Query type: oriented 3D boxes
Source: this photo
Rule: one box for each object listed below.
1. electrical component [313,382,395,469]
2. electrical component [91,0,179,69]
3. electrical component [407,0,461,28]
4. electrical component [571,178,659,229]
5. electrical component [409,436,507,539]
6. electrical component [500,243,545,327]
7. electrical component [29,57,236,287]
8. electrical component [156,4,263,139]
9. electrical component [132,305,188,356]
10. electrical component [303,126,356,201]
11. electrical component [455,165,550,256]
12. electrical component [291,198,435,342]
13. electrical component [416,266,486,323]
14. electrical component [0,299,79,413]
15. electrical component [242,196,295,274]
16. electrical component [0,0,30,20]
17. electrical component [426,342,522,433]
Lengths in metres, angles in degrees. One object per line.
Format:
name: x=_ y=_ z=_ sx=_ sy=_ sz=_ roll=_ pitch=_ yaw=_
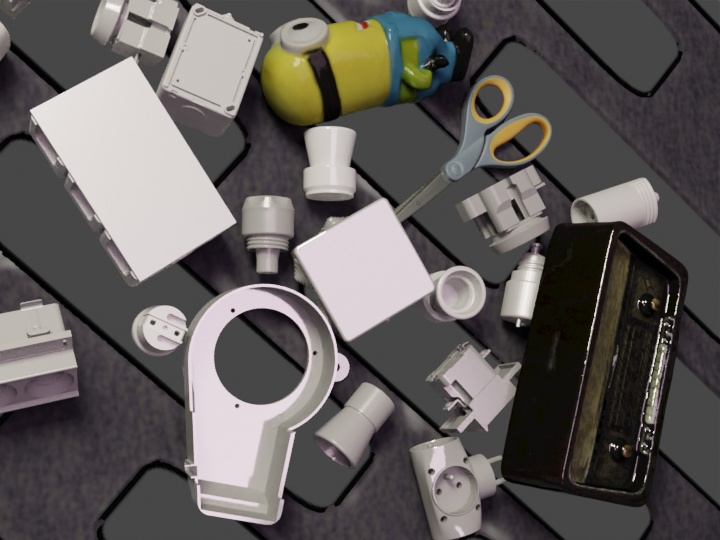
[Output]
electrical component: x=-0.002 y=0.125 z=0.886 sx=0.044 sy=0.044 sz=0.065 roll=45 pitch=67 yaw=-9
electrical component: x=-0.182 y=-0.196 z=0.861 sx=0.055 sy=0.048 sz=0.066 roll=20 pitch=78 yaw=-23
electrical component: x=0.069 y=-0.239 z=0.943 sx=0.043 sy=0.062 sz=0.043 roll=2 pitch=83 yaw=-19
electrical component: x=0.240 y=-0.056 z=0.988 sx=0.081 sy=0.043 sz=0.043 roll=-18 pitch=89 yaw=-20
electrical component: x=0.088 y=0.178 z=0.907 sx=0.079 sy=0.044 sz=0.077 roll=-14 pitch=88 yaw=-20
electrical component: x=0.149 y=0.015 z=0.950 sx=0.040 sy=0.040 sz=0.078 roll=15 pitch=79 yaw=-17
electrical component: x=-0.179 y=-0.073 z=0.838 sx=0.089 sy=0.062 sz=0.150 roll=-34 pitch=95 yaw=-19
electrical component: x=-0.123 y=-0.164 z=0.872 sx=0.062 sy=0.061 sz=0.096 roll=22 pitch=69 yaw=-15
electrical component: x=-0.155 y=0.047 z=0.839 sx=0.040 sy=0.046 sz=0.040 roll=2 pitch=83 yaw=-19
electrical component: x=-0.025 y=-0.088 z=0.901 sx=0.045 sy=0.045 sz=0.055 roll=2 pitch=83 yaw=-19
electrical component: x=0.131 y=-0.049 z=0.944 sx=0.078 sy=0.058 sz=0.057 roll=-28 pitch=90 yaw=-20
electrical component: x=0.000 y=0.000 z=0.891 sx=0.100 sy=0.048 sz=0.099 roll=-30 pitch=96 yaw=-11
electrical component: x=0.076 y=0.022 z=0.916 sx=0.045 sy=0.055 sz=0.045 roll=2 pitch=83 yaw=-19
electrical component: x=-0.273 y=0.068 z=0.783 sx=0.121 sy=0.078 sz=0.063 roll=-11 pitch=58 yaw=-20
electrical component: x=-0.075 y=-0.028 z=0.878 sx=0.043 sy=0.043 sz=0.062 roll=3 pitch=84 yaw=-19
electrical component: x=-0.267 y=-0.229 z=0.830 sx=0.048 sy=0.055 sz=0.066 roll=42 pitch=72 yaw=-10
electrical component: x=0.094 y=0.100 z=0.921 sx=0.063 sy=0.042 sz=0.081 roll=47 pitch=71 yaw=-5
